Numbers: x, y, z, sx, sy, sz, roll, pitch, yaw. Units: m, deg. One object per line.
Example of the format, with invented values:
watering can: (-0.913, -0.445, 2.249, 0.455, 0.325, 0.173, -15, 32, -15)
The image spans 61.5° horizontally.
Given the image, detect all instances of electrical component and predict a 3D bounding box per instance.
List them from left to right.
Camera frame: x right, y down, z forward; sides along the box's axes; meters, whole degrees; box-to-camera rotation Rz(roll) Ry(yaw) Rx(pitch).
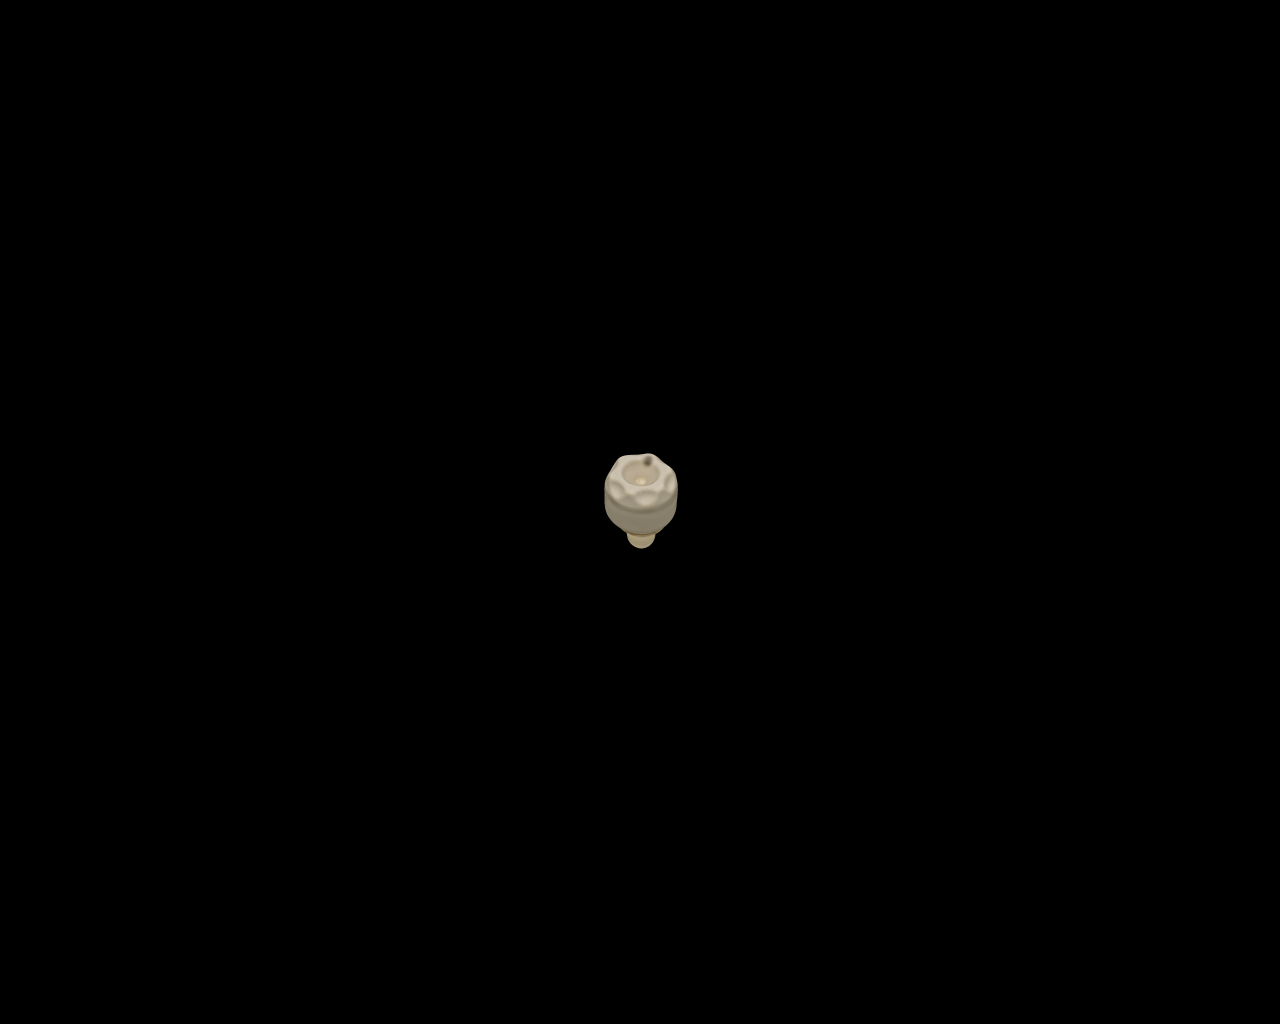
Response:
electrical component: (0.001, -0.003, 0.650, 0.043, 0.043, 0.062, 0, -45, 0)
